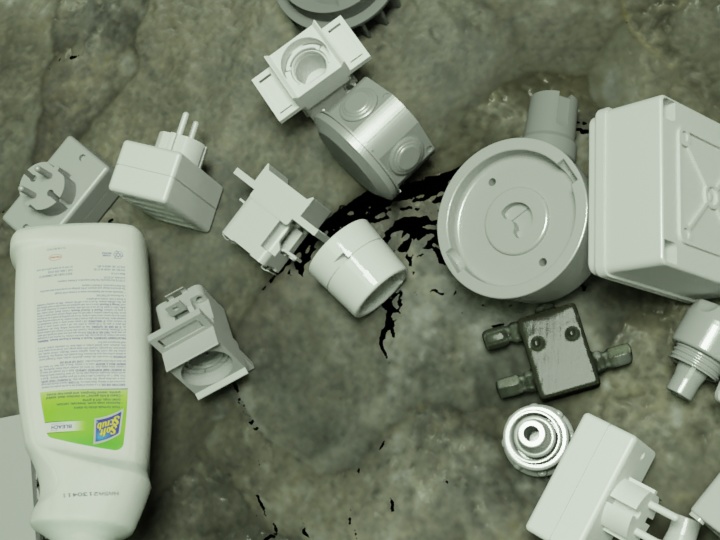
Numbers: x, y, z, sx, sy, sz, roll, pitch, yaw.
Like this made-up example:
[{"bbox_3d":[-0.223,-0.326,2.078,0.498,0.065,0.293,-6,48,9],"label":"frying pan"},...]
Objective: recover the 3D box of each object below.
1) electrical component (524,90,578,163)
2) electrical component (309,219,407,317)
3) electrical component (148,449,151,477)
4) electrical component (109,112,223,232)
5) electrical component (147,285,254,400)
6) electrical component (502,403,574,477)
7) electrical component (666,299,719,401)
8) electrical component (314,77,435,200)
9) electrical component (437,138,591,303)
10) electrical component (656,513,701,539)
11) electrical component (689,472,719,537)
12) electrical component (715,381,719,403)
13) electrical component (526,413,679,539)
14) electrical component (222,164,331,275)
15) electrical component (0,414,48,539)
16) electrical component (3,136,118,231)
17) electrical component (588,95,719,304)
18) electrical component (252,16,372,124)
[{"bbox_3d":[0.133,-0.097,0.753,0.040,0.040,0.046,6,73,15],"label":"electrical component"},{"bbox_3d":[0.000,0.000,0.756,0.055,0.055,0.047,-43,75,1],"label":"electrical component"},{"bbox_3d":[-0.171,0.151,0.770,0.040,0.040,0.078,-4,76,13],"label":"electrical component"},{"bbox_3d":[-0.136,-0.078,0.793,0.047,0.083,0.075,14,81,17],"label":"electrical component"},{"bbox_3d":[-0.114,0.049,0.766,0.042,0.081,0.063,-27,50,6],"label":"electrical component"},{"bbox_3d":[0.114,0.108,0.696,0.048,0.062,0.048,-3,76,13],"label":"electrical component"},{"bbox_3d":[0.220,0.054,0.692,0.043,0.043,0.062,30,87,19],"label":"electrical component"},{"bbox_3d":[0.010,-0.092,0.762,0.051,0.080,0.080,-44,71,-4],"label":"electrical component"},{"bbox_3d":[0.114,-0.029,0.725,0.108,0.060,0.108,-9,74,32],"label":"electrical component"},{"bbox_3d":[0.194,0.183,0.668,0.043,0.043,0.062,18,81,18],"label":"electrical component"},{"bbox_3d":[0.252,0.152,0.638,0.061,0.096,0.062,-51,42,-2],"label":"electrical component"},{"bbox_3d":[0.280,0.059,0.655,0.100,0.048,0.099,26,83,-10],"label":"electrical component"},{"bbox_3d":[0.161,0.146,0.672,0.076,0.047,0.083,25,84,37],"label":"electrical component"},{"bbox_3d":[-0.063,-0.035,0.786,0.081,0.042,0.063,38,90,20],"label":"electrical component"},{"bbox_3d":[-0.257,0.187,0.771,0.089,0.062,0.150,-12,74,11],"label":"electrical component"},{"bbox_3d":[-0.232,-0.059,0.817,0.047,0.076,0.083,38,88,19],"label":"electrical component"},{"bbox_3d":[0.199,-0.042,0.682,0.056,0.109,0.108,-11,71,47],"label":"electrical component"},{"bbox_3d":[-0.032,-0.142,0.792,0.081,0.064,0.042,-35,70,4],"label":"electrical component"}]
